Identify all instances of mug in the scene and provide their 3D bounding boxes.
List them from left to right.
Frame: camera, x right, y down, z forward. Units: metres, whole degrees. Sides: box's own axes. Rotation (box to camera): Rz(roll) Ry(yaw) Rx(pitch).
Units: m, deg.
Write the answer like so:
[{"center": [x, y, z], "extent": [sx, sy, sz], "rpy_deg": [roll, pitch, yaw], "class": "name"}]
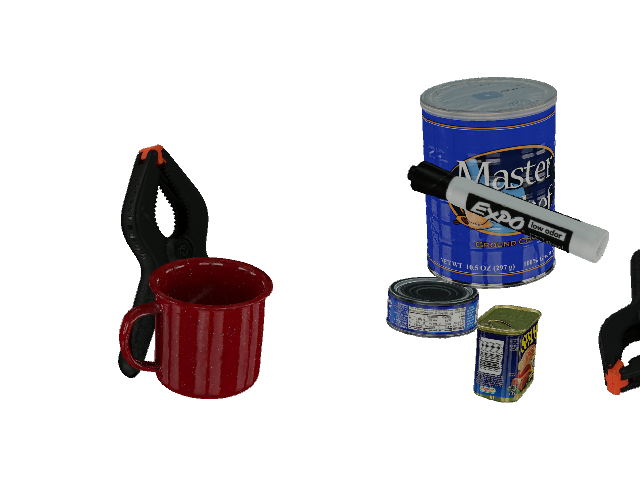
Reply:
[{"center": [-0.095, 0.069, 0.809], "extent": [0.117, 0.081, 0.093], "rpy_deg": [-8, 25, -29], "class": "mug"}]

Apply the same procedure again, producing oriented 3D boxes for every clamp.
[{"center": [-0.132, 0.014, 1.018], "extent": [0.036, 0.210, 0.164], "rpy_deg": [-7, 0, 44], "class": "clamp"}, {"center": [0.299, 0.069, 0.969], "extent": [0.171, 0.039, 0.120], "rpy_deg": [-33, 38, -26], "class": "clamp"}]

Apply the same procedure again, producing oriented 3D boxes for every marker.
[{"center": [0.102, -0.018, 0.600], "extent": [0.121, 0.020, 0.020], "rpy_deg": [24, 12, 28], "class": "marker"}]

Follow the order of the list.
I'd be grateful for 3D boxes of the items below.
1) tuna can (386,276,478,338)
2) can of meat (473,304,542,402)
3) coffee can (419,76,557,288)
[{"center": [0.104, 0.061, 0.993], "extent": [0.086, 0.034, 0.086], "rpy_deg": [1, 15, 0], "class": "tuna can"}, {"center": [0.208, 0.126, 1.193], "extent": [0.058, 0.084, 0.102], "rpy_deg": [8, 13, 24], "class": "can of meat"}, {"center": [0.132, -0.047, 0.831], "extent": [0.103, 0.140, 0.103], "rpy_deg": [-4, 22, 1], "class": "coffee can"}]
